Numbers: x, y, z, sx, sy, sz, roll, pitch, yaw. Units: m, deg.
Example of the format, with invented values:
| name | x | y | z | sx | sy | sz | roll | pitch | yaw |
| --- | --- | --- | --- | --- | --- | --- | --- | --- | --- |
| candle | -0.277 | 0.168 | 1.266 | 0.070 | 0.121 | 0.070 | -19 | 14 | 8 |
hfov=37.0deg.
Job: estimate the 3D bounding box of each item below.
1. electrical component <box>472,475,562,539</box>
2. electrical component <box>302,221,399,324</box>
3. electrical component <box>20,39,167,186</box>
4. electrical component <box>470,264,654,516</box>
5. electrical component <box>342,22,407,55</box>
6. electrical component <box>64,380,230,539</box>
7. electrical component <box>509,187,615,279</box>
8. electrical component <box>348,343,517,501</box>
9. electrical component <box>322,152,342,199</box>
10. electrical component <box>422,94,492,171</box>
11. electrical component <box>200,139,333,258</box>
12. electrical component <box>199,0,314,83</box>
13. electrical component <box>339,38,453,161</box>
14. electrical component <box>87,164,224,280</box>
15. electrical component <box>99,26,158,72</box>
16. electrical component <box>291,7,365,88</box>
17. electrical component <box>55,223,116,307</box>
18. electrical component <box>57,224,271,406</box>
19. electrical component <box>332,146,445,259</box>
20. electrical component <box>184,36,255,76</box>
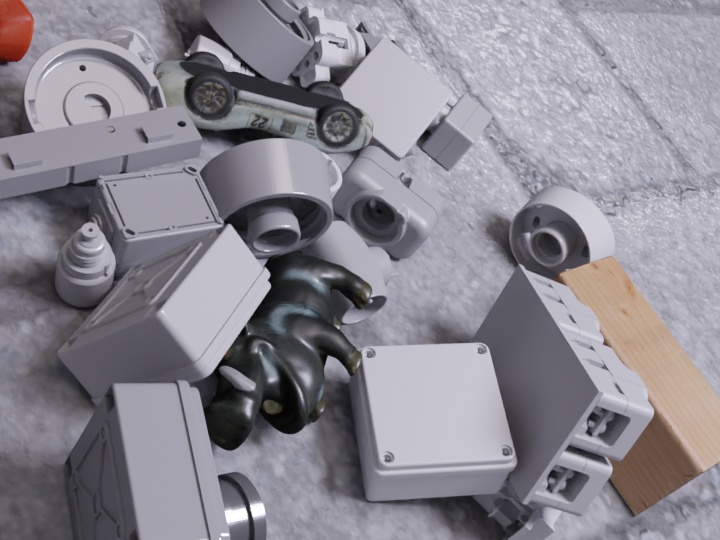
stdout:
| name | x | y | z | sx | sy | sz | roll | pitch | yaw |
| --- | --- | --- | --- | --- | --- | --- | --- | --- | --- |
| electrical component | 0.128 | 0.181 | 0.853 | 0.064 | 0.042 | 0.081 | 44 | 40 | 7 |
| electrical component | 0.000 | 0.000 | 0.914 | 0.079 | 0.043 | 0.077 | -8 | 60 | -41 |
| electrical component | -0.211 | -0.118 | 0.838 | 0.108 | 0.060 | 0.108 | 8 | 72 | -25 |
| electrical component | 0.152 | 0.092 | 0.853 | 0.060 | 0.105 | 0.186 | 20 | 23 | -21 |
| electrical component | 0.020 | -0.214 | 1.120 | 0.064 | 0.042 | 0.081 | -7 | 60 | -42 |
| electrical component | -0.131 | 0.138 | 0.644 | 0.056 | 0.108 | 0.108 | 4 | 53 | -32 |
| electrical component | 0.198 | -0.033 | 1.055 | 0.099 | 0.099 | 0.064 | 48 | 48 | 9 |
| electrical component | 0.052 | 0.114 | 0.820 | 0.109 | 0.056 | 0.108 | -1 | 52 | -12 |
| electrical component | -0.048 | -0.074 | 0.940 | 0.055 | 0.047 | 0.055 | 21 | 45 | -22 |
| electrical component | 0.086 | -0.155 | 1.113 | 0.077 | 0.047 | 0.065 | 39 | 41 | -2 |
| electrical component | -0.073 | -0.049 | 0.858 | 0.108 | 0.108 | 0.060 | 5 | 58 | -34 |
| electrical component | -0.090 | -0.235 | 1.010 | 0.108 | 0.060 | 0.108 | 43 | 17 | -16 |
| electrical component | 0.027 | -0.160 | 1.045 | 0.100 | 0.048 | 0.099 | 39 | 76 | -2 |
| electrical component | -0.163 | -0.033 | 0.812 | 0.096 | 0.061 | 0.061 | -11 | 60 | -33 |
| electrical component | -0.202 | -0.175 | 0.909 | 0.055 | 0.066 | 0.048 | -95 | 159 | -48 |
| electrical component | -0.033 | -0.218 | 1.069 | 0.057 | 0.058 | 0.078 | 2 | 76 | -40 |
| electrical component | -0.192 | -0.006 | 0.753 | 0.040 | 0.078 | 0.040 | 9 | 55 | -13 |
| electrical component | -0.131 | 0.032 | 0.732 | 0.056 | 0.109 | 0.108 | 55 | 37 | -20 |
| electrical component | 0.022 | -0.059 | 0.975 | 0.095 | 0.053 | 0.059 | 37 | 41 | -4 |
| electrical component | -0.126 | -0.184 | 0.984 | 0.078 | 0.040 | 0.040 | 21 | 44 | -22 |
